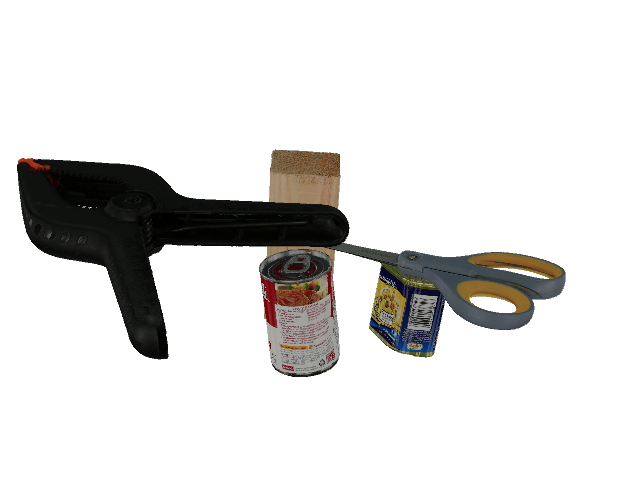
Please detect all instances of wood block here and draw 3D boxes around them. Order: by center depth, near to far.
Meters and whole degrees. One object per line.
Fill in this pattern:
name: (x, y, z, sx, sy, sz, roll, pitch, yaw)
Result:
wood block: (-0.025, -0.006, 1.398, 0.090, 0.206, 0.091, 3, 24, -2)

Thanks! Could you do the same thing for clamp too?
clamp: (-0.099, -0.010, 0.635, 0.210, 0.036, 0.164, 27, 38, 37)

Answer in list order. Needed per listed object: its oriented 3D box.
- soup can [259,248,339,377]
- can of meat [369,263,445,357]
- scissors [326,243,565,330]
soup can: (-0.018, 0.068, 0.999, 0.068, 0.102, 0.068, -5, 25, 2)
can of meat: (0.096, 0.072, 1.174, 0.057, 0.084, 0.102, 6, 13, -20)
scissors: (0.069, 0.027, 0.752, 0.202, 0.016, 0.096, 5, 29, 12)
